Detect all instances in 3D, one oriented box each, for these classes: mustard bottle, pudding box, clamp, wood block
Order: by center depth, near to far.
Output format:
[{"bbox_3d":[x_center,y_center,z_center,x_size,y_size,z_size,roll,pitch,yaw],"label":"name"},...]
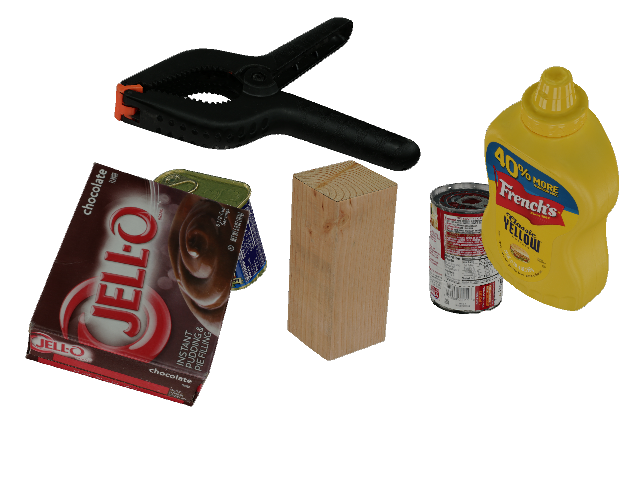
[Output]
[{"bbox_3d":[-0.094,0.022,0.560,0.090,0.113,0.039,18,-41,-8],"label":"pudding box"},{"bbox_3d":[0.152,-0.039,0.713,0.058,0.191,0.096,-35,55,-20],"label":"mustard bottle"},{"bbox_3d":[-0.039,-0.098,0.764,0.209,0.036,0.165,-11,49,-24],"label":"clamp"},{"bbox_3d":[0.023,0.023,1.253,0.090,0.206,0.090,-16,32,-32],"label":"wood block"}]

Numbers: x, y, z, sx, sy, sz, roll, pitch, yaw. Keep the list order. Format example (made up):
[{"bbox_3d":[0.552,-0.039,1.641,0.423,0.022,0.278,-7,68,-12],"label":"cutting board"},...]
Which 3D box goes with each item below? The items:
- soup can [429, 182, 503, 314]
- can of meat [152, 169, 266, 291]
[{"bbox_3d":[0.132,0.007,0.961,0.068,0.102,0.068,-2,23,1],"label":"soup can"},{"bbox_3d":[-0.102,-0.008,0.941,0.102,0.084,0.057,14,44,32],"label":"can of meat"}]
